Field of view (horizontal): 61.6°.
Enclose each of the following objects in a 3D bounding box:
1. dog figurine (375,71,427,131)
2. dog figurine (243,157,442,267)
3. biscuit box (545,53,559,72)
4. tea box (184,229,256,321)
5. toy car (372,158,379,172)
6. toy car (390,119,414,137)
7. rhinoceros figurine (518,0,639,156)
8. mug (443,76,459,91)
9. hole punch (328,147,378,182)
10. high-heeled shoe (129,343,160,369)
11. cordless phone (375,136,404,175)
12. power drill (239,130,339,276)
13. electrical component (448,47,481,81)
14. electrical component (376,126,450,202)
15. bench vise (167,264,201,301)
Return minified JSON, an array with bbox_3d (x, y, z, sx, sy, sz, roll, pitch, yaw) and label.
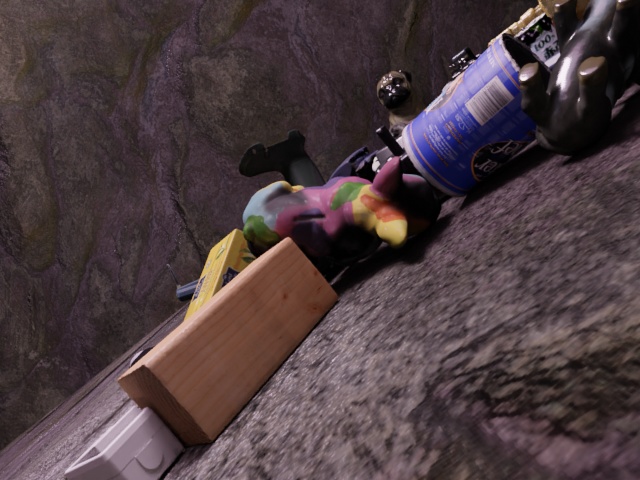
[{"bbox_3d":[0.168,-0.246,1.138,0.172,0.190,0.121,-34,7,45],"label":"dog figurine"},{"bbox_3d":[0.022,-0.027,0.597,0.191,0.108,0.219,-1,-6,-19],"label":"dog figurine"},{"bbox_3d":[0.248,-0.158,0.619,0.059,0.062,0.203,-44,8,-36],"label":"biscuit box"},{"bbox_3d":[-0.146,0.080,0.821,0.098,0.068,0.170,-33,35,47],"label":"tea box"},{"bbox_3d":[0.135,-0.129,1.001,0.056,0.073,0.202,-36,6,12],"label":"toy car"},{"bbox_3d":[0.221,-0.218,0.987,0.202,0.053,0.089,-17,-11,31],"label":"toy car"},{"bbox_3d":[0.247,-0.157,0.459,0.073,0.112,0.190,11,60,52],"label":"rhinoceros figurine"},{"bbox_3d":[0.236,-0.197,0.772,0.109,0.107,0.081,-38,7,19],"label":"mug"},{"bbox_3d":[0.066,-0.129,1.095,0.142,0.092,0.115,-41,-36,-54],"label":"hole punch"},{"bbox_3d":[-0.173,0.133,0.722,0.249,0.086,0.145,3,59,54],"label":"high-heeled shoe"},{"bbox_3d":[0.154,-0.105,0.800,0.146,0.088,0.184,-36,18,17],"label":"cordless phone"},{"bbox_3d":[-0.028,-0.049,0.761,0.232,0.207,0.086,-30,-21,-29],"label":"power drill"},{"bbox_3d":[0.304,-0.302,1.027,0.058,0.134,0.115,-35,9,30],"label":"electrical component"},{"bbox_3d":[0.126,-0.105,0.674,0.048,0.119,0.075,-36,4,23],"label":"electrical component"},{"bbox_3d":[-0.180,0.076,1.021,0.241,0.128,0.223,-18,4,16],"label":"bench vise"}]
